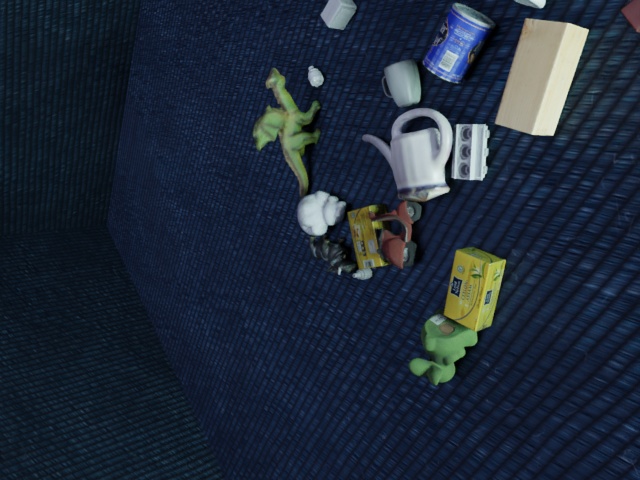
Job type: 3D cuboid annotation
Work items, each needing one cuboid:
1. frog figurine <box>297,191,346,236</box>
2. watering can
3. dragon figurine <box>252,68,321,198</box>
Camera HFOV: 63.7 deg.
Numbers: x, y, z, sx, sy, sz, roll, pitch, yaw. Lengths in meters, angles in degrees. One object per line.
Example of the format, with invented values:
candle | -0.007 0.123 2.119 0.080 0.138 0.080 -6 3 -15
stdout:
frog figurine | 0.005 -0.079 1.566 0.160 0.122 0.138 11 85 62
watering can | 0.218 -0.205 1.300 0.347 0.104 0.224 -3 95 64
dragon figurine | -0.116 -0.318 1.588 0.122 0.244 0.408 8 100 45
